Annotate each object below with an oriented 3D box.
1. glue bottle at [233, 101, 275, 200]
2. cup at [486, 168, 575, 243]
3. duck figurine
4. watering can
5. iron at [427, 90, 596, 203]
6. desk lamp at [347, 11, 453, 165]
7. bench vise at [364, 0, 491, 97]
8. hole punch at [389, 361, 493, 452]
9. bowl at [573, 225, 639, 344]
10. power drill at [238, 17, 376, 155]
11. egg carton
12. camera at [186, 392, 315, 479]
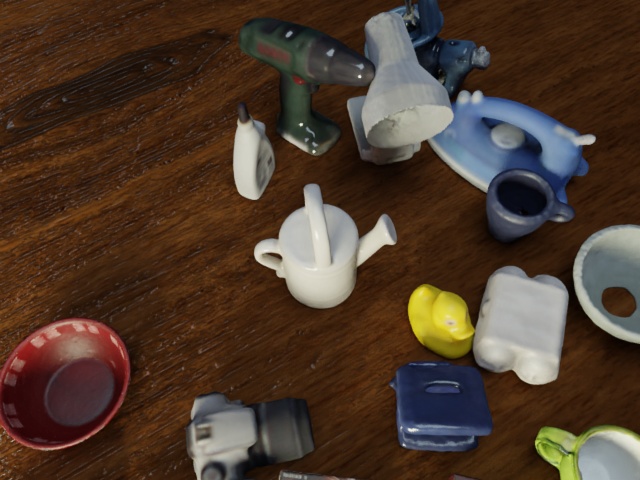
[{"bbox_3d":[-0.099,-0.134,0.818,0.037,0.173,0.078,19,62,12],"label":"glue bottle"},{"bbox_3d":[0.284,-0.035,0.799,0.117,0.095,0.092,17,62,11],"label":"cup"},{"bbox_3d":[0.159,0.094,0.732,0.077,0.086,0.104,-28,63,-14],"label":"duck figurine"},{"bbox_3d":[0.006,0.001,0.726,0.173,0.194,0.100,-26,63,-13],"label":"watering can"},{"bbox_3d":[0.268,-0.154,0.840,0.257,0.141,0.119,30,65,17],"label":"iron"},{"bbox_3d":[0.103,-0.201,0.829,0.118,0.214,0.203,-11,60,-5],"label":"desk lamp"},{"bbox_3d":[0.175,-0.346,0.907,0.207,0.220,0.121,11,61,7],"label":"bench vise"},{"bbox_3d":[0.139,0.190,0.675,0.108,0.091,0.101,0,60,1],"label":"hole punch"},{"bbox_3d":[0.407,0.067,0.749,0.167,0.075,0.167,0,60,1],"label":"bowl"},{"bbox_3d":[-0.017,-0.227,0.849,0.229,0.208,0.076,33,66,18],"label":"power drill"},{"bbox_3d":[0.257,0.106,0.733,0.107,0.069,0.150,15,62,10],"label":"egg carton"},{"bbox_3d":[-0.074,0.236,0.646,0.137,0.101,0.143,-10,60,-5],"label":"camera"}]
